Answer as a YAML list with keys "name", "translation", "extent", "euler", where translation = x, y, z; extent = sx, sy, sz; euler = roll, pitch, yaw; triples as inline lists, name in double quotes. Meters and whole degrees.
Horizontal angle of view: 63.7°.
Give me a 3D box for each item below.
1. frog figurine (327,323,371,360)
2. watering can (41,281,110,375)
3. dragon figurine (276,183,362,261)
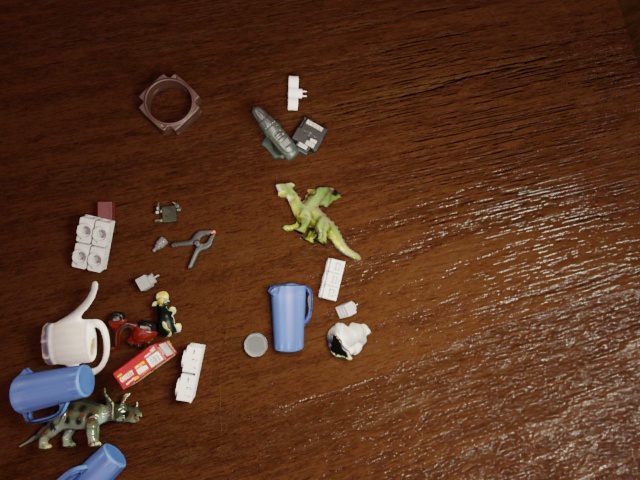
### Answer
- name: "frog figurine"
  translation: [0.107, 0.364, 1.937]
  extent: [0.138, 0.120, 0.162]
  euler: [44, 45, 8]
- name: "watering can"
  translation: [-0.858, 0.316, 1.803]
  extent: [0.224, 0.105, 0.345]
  euler: [-3, 99, -8]
- name: "dragon figurine"
  translation: [0.006, -0.100, 1.979]
  extent: [0.410, 0.121, 0.246]
  euler: [24, 73, -4]
